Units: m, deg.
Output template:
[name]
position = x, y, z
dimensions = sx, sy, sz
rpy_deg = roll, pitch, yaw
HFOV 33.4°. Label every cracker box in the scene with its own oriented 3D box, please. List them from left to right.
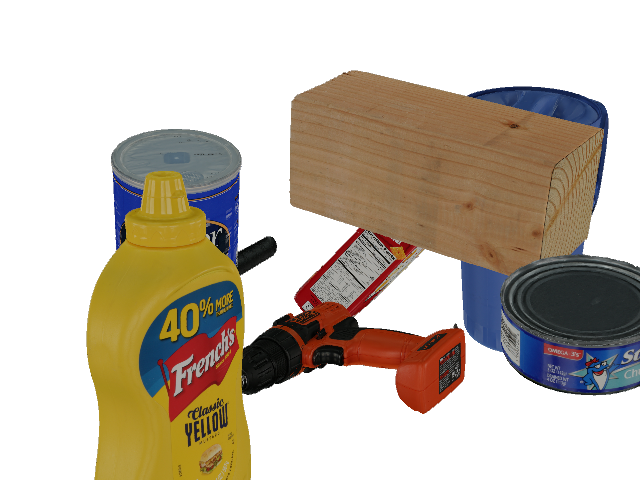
[cracker box]
position = 0.081, 0.002, 1.272
dimensions = 0.214, 0.072, 0.163
rpy_deg = -48, -8, 34

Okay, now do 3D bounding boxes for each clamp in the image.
[clamp]
position = -0.121, 0.040, 1.245
dimensions = 0.120, 0.039, 0.171
rpy_deg = -2, 39, 14

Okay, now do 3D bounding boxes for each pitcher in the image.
[pitcher]
position = 0.202, -0.021, 1.027
dimensions = 0.149, 0.243, 0.145
rpy_deg = 1, 27, 8

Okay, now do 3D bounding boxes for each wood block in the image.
[wood block]
position = 0.086, -0.053, 0.778
dimensions = 0.206, 0.090, 0.090
rpy_deg = 19, 32, 30

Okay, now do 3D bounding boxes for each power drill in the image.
[power drill]
position = 0.028, 0.111, 1.002
dimensions = 0.188, 0.057, 0.184
rpy_deg = 9, 21, 31

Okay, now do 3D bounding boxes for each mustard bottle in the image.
[mustard bottle]
position = -0.078, 0.059, 0.559
dimensions = 0.058, 0.192, 0.096
rpy_deg = 11, 19, 36

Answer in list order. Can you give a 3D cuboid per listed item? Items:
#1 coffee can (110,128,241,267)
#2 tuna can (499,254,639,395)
[coffee can]
position = -0.118, -0.007, 0.878
dimensions = 0.103, 0.140, 0.103
rpy_deg = 3, 31, -2
[tuna can]
position = 0.136, 0.043, 0.551
dimensions = 0.086, 0.034, 0.086
rpy_deg = -4, 28, 2
